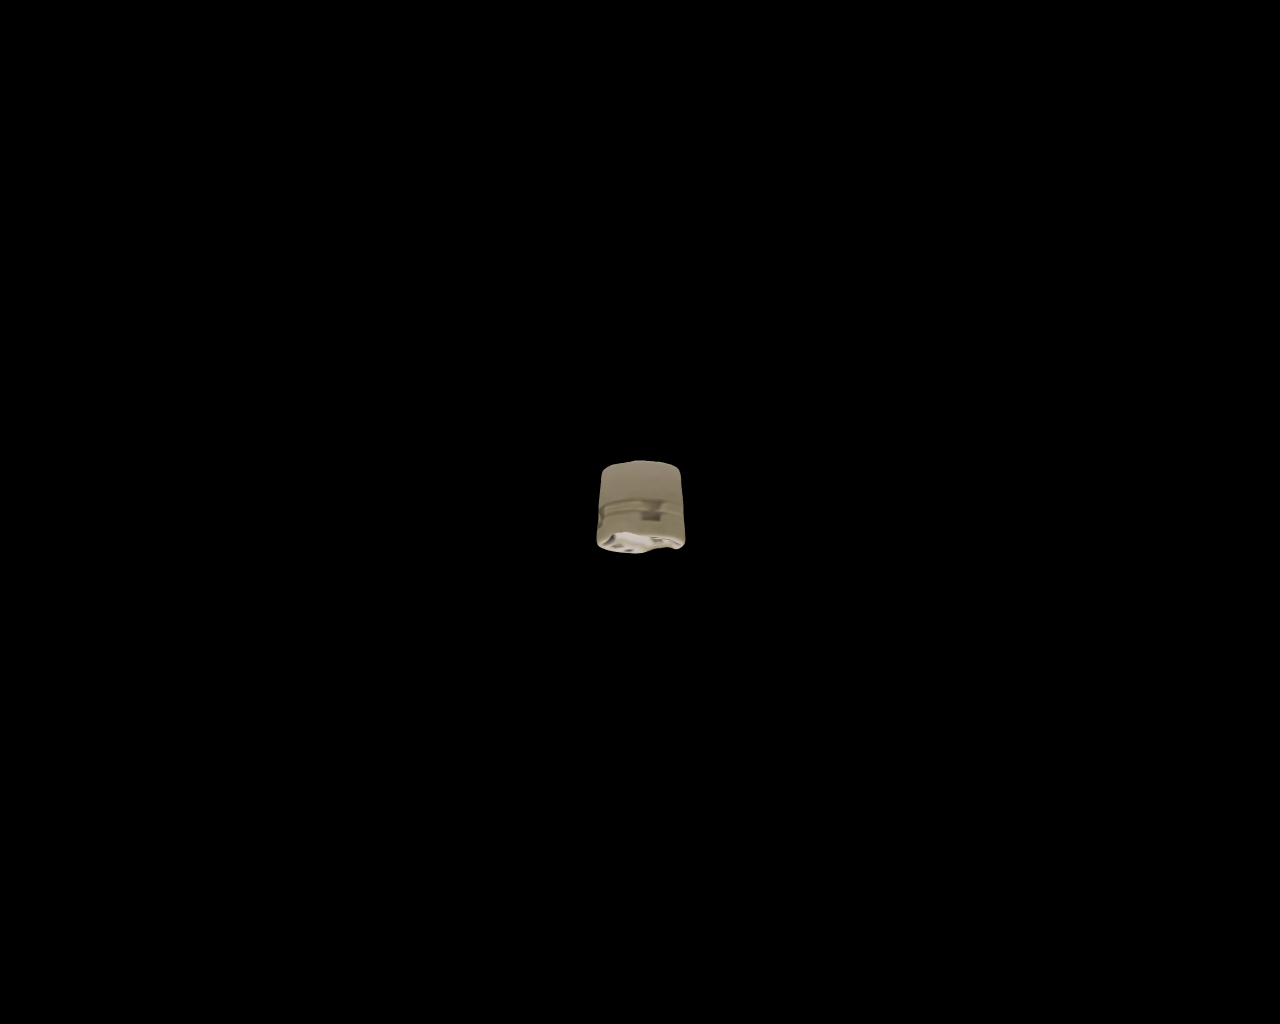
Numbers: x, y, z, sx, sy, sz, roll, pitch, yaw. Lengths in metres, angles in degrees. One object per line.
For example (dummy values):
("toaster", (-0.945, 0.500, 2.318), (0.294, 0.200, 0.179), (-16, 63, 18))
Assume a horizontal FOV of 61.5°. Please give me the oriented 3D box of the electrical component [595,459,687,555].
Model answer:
("electrical component", (0.001, -0.003, 0.650), (0.055, 0.047, 0.055), (0, -15, 0))
